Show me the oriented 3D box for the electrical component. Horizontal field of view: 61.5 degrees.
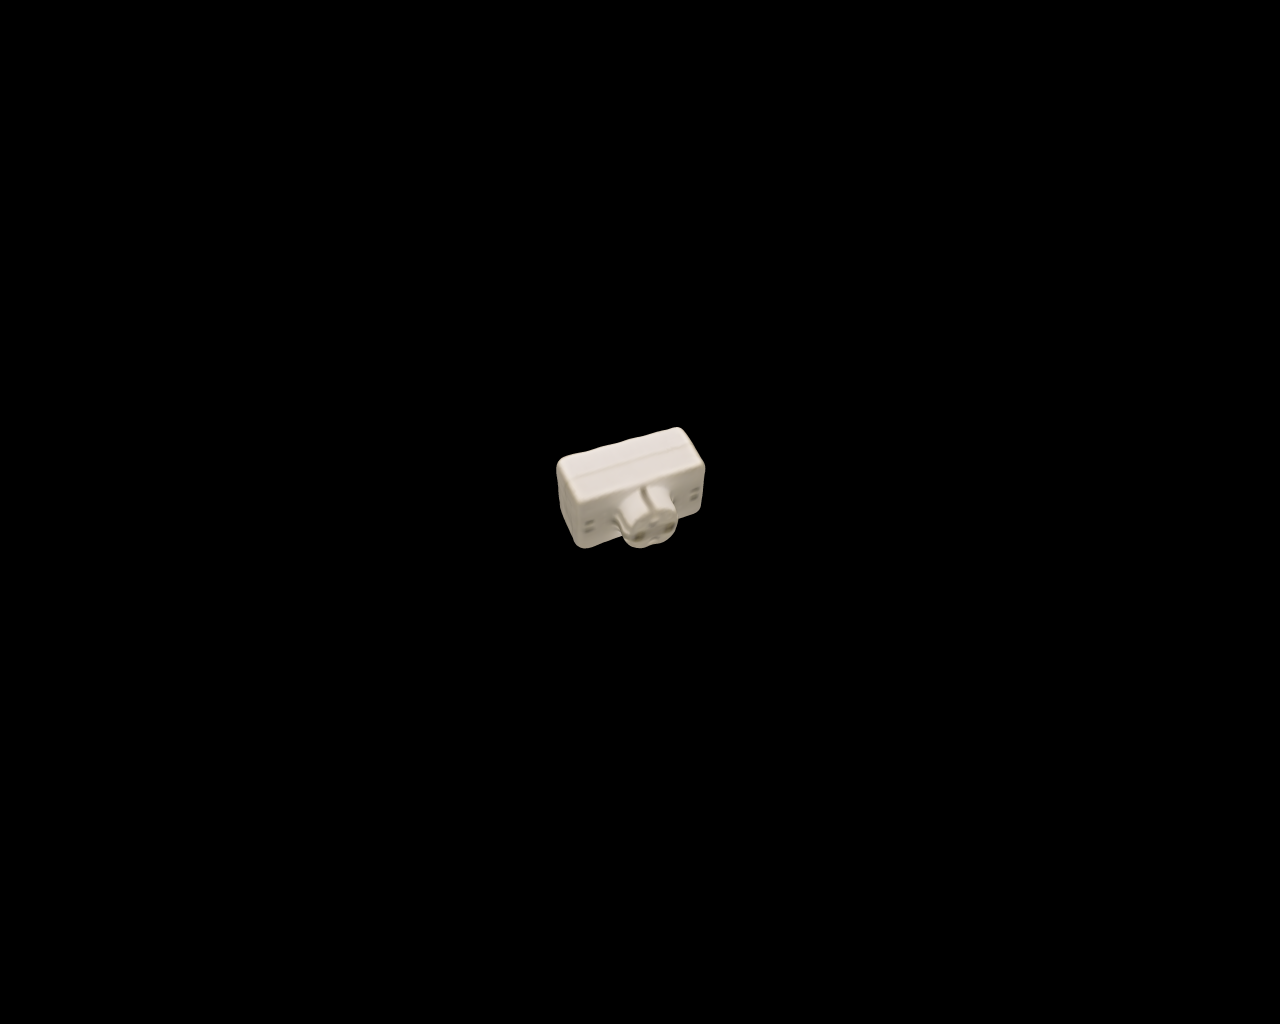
[{"bbox_3d":[0.001,-0.003,0.650,0.083,0.076,0.047,-17,-39,-14],"label":"electrical component"}]
